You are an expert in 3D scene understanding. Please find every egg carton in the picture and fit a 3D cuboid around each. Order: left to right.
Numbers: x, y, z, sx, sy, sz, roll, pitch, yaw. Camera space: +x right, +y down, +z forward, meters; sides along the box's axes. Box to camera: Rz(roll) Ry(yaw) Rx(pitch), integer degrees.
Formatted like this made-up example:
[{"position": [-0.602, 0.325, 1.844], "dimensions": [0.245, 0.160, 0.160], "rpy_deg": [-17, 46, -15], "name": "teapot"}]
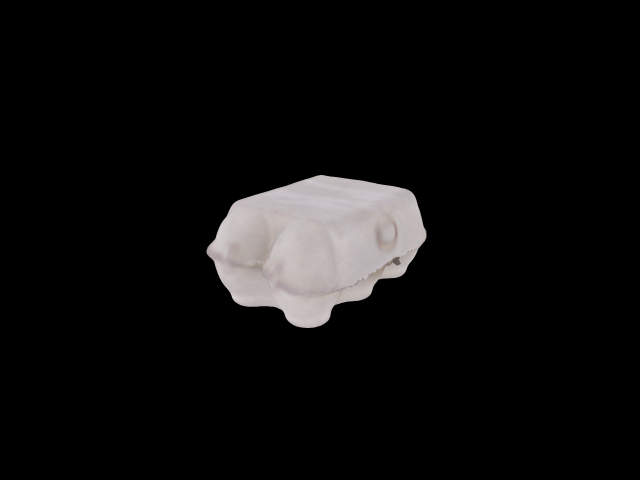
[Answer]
[{"position": [0.004, 0.001, 0.400], "dimensions": [0.107, 0.069, 0.151], "rpy_deg": [14, 24, 34], "name": "egg carton"}]
